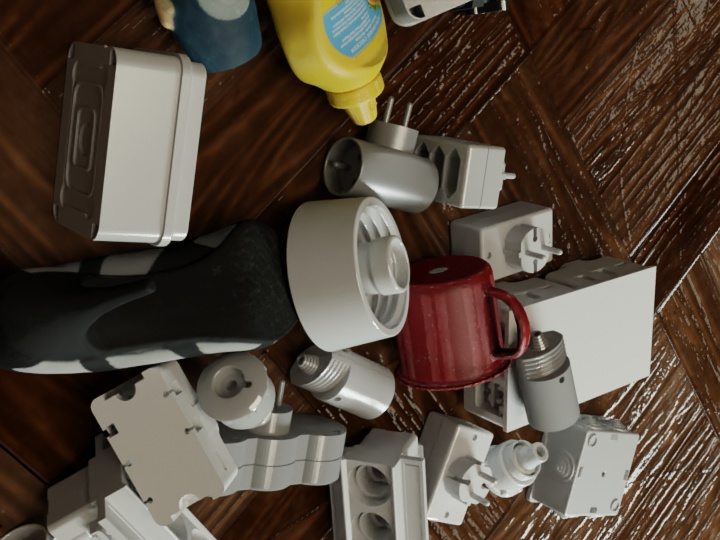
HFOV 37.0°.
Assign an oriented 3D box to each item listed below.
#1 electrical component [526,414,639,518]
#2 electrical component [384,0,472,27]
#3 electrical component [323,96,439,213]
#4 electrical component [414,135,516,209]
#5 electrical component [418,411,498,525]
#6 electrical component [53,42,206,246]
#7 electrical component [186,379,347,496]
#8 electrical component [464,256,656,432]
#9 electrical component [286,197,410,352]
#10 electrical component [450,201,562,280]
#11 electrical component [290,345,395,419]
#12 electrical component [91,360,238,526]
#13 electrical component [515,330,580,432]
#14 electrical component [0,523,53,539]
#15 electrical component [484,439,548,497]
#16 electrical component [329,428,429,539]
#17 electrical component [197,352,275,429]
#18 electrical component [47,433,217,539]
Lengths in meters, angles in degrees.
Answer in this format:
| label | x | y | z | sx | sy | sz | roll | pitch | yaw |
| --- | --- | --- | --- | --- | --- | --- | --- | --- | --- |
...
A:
| label | x | y | z | sx | sy | sz | roll | pitch | yaw |
| --- | --- | --- | --- | --- | --- | --- | --- | --- | --- |
| electrical component | 0.214 | 0.186 | 1.021 | 0.100 | 0.048 | 0.099 | 11 | 95 | -41 |
| electrical component | 0.042 | -0.230 | 0.727 | 0.078 | 0.057 | 0.113 | -24 | 103 | -6 |
| electrical component | 0.020 | -0.086 | 0.787 | 0.077 | 0.044 | 0.079 | 10 | 97 | -41 |
| electrical component | 0.086 | -0.075 | 0.831 | 0.077 | 0.066 | 0.047 | -1 | 103 | -39 |
| electrical component | 0.084 | 0.171 | 0.893 | 0.047 | 0.076 | 0.083 | 21 | 89 | -41 |
| electrical component | -0.138 | -0.075 | 0.641 | 0.057 | 0.078 | 0.113 | 1 | 102 | -36 |
| electrical component | -0.069 | 0.114 | 0.768 | 0.138 | 0.052 | 0.073 | 3 | 100 | -39 |
| electrical component | 0.174 | 0.059 | 0.944 | 0.186 | 0.060 | 0.105 | -14 | 111 | -36 |
| electrical component | 0.000 | 0.000 | 0.753 | 0.108 | 0.060 | 0.108 | -9 | 90 | -67 |
| electrical component | 0.129 | -0.020 | 0.875 | 0.083 | 0.076 | 0.047 | -17 | 113 | -35 |
| electrical component | -0.016 | 0.080 | 0.807 | 0.081 | 0.043 | 0.043 | 29 | 84 | -40 |
| electrical component | -0.122 | 0.107 | 0.686 | 0.050 | 0.056 | 0.089 | -29 | 91 | 5 |
| electrical component | 0.148 | 0.084 | 0.860 | 0.043 | 0.043 | 0.081 | -32 | 121 | -28 |
| electrical component | -0.216 | 0.215 | 0.683 | 0.079 | 0.043 | 0.077 | -38 | 123 | -25 |
| electrical component | 0.138 | 0.168 | 0.941 | 0.048 | 0.062 | 0.048 | 18 | 55 | -27 |
| electrical component | 0.020 | 0.192 | 0.851 | 0.063 | 0.079 | 0.121 | -40 | 130 | -60 |
| electrical component | -0.076 | 0.085 | 0.708 | 0.048 | 0.048 | 0.062 | -54 | 153 | -14 |
| electrical component | -0.148 | 0.178 | 0.710 | 0.063 | 0.078 | 0.121 | -30 | 124 | 4 |
